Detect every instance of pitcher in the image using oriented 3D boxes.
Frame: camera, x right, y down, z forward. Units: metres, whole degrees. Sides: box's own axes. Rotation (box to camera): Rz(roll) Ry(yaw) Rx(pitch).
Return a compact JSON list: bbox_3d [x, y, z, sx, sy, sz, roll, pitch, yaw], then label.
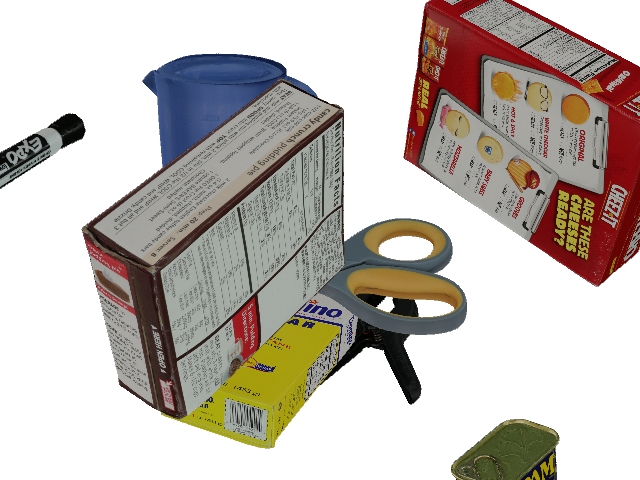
[{"bbox_3d":[-0.092,-0.065,1.103,0.144,0.243,0.149,-12,26,-28],"label":"pitcher"}]

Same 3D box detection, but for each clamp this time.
[{"bbox_3d":[0.065,0.100,1.098,0.120,0.171,0.039,16,-39,17],"label":"clamp"}]

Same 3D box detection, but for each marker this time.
[{"bbox_3d":[-0.182,-0.050,0.649,0.020,0.020,0.121,0,26,27],"label":"marker"}]

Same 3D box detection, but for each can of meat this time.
[{"bbox_3d":[0.160,0.215,0.906,0.058,0.084,0.101,13,30,41],"label":"can of meat"}]

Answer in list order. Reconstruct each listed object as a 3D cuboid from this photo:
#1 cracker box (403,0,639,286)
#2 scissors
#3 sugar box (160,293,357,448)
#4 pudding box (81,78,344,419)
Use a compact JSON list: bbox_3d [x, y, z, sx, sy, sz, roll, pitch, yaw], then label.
[{"bbox_3d":[0.174,-0.090,0.862,0.214,0.164,0.072,36,53,29],"label":"cracker box"},{"bbox_3d":[-0.007,0.008,0.639,0.202,0.016,0.096,15,44,13],"label":"scissors"},{"bbox_3d":[-0.043,0.090,0.845,0.093,0.048,0.176,15,30,17],"label":"sugar box"},{"bbox_3d":[-0.036,0.003,0.422,0.039,0.090,0.113,26,51,26],"label":"pudding box"}]
